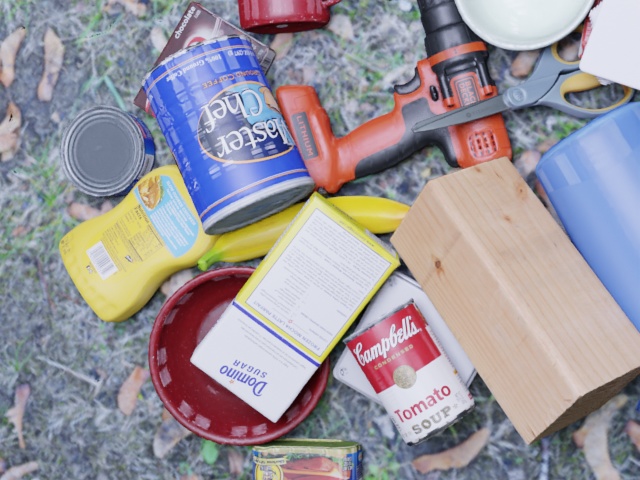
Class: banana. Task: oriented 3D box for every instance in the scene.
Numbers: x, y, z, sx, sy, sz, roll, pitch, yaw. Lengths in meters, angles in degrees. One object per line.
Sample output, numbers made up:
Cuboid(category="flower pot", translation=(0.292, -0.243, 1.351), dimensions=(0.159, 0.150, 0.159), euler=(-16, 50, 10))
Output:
Cuboid(category="banana", translation=(-0.011, -0.008, 0.954), dimensions=(0.198, 0.069, 0.037), euler=(-15, 122, 7))

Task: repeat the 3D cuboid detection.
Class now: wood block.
Cuboid(category="wood block", translation=(0.158, 0.046, 0.860), dimensions=(0.206, 0.090, 0.091), euler=(57, 145, 22))

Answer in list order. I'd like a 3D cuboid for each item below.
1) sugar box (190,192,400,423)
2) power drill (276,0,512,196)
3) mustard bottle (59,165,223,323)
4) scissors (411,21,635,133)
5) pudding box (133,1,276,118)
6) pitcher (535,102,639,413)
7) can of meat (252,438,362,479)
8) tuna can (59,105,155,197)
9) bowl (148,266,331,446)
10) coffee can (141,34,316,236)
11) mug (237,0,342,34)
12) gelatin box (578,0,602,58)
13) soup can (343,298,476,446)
Cuboid(category="sugar box", translation=(-0.021, 0.057, 0.903), dimensions=(0.093, 0.048, 0.176), euler=(38, 100, -4))
Cuboid(category="power drill", translation=(0.060, -0.128, 0.941), dimensions=(0.188, 0.057, 0.184), euler=(-17, 86, 12))
Cuboid(category="mustard bottle", translation=(-0.143, -0.013, 0.985), dimensions=(0.192, 0.058, 0.096), euler=(-36, 74, 10))
Cuboid(category="scissors", translation=(0.168, -0.138, 0.901), dimensions=(0.201, 0.016, 0.096), euler=(-3, 75, -11))
Cuboid(category="pudding box", translation=(-0.106, -0.149, 0.988), dimensions=(0.090, 0.039, 0.113), euler=(33, 97, 11))
Cuboid(category="pitcher", translation=(0.288, 0.009, 0.856), dimensions=(0.149, 0.145, 0.243), euler=(-25, 80, -25))
Cuboid(category="can of meat", translation=(-0.011, 0.223, 0.956), dimensions=(0.102, 0.057, 0.084), euler=(-1, 87, 13))
Cuboid(category="tuna can", translation=(-0.201, -0.083, 1.012), dimensions=(0.086, 0.033, 0.086), euler=(0, 90, 13))
Cuboid(category="bowl", translation=(-0.070, 0.100, 0.961), dimensions=(0.162, 0.055, 0.162), euler=(0, 97, 2))
Cuboid(category="coffee can", translation=(-0.078, -0.088, 0.907), dimensions=(0.103, 0.102, 0.140), euler=(-25, 83, 11))
Cuboid(category="mug", translation=(-0.023, -0.230, 0.943), dimensions=(0.117, 0.093, 0.081), euler=(-3, 94, 23))
Cuboid(category="gelatin box", translation=(0.261, -0.193, 0.896), dimensions=(0.073, 0.030, 0.089), euler=(10, 73, 12))
Cuboid(category="soup can", translation=(0.073, 0.108, 0.872), dimensions=(0.068, 0.068, 0.102), euler=(-32, 84, 10))
